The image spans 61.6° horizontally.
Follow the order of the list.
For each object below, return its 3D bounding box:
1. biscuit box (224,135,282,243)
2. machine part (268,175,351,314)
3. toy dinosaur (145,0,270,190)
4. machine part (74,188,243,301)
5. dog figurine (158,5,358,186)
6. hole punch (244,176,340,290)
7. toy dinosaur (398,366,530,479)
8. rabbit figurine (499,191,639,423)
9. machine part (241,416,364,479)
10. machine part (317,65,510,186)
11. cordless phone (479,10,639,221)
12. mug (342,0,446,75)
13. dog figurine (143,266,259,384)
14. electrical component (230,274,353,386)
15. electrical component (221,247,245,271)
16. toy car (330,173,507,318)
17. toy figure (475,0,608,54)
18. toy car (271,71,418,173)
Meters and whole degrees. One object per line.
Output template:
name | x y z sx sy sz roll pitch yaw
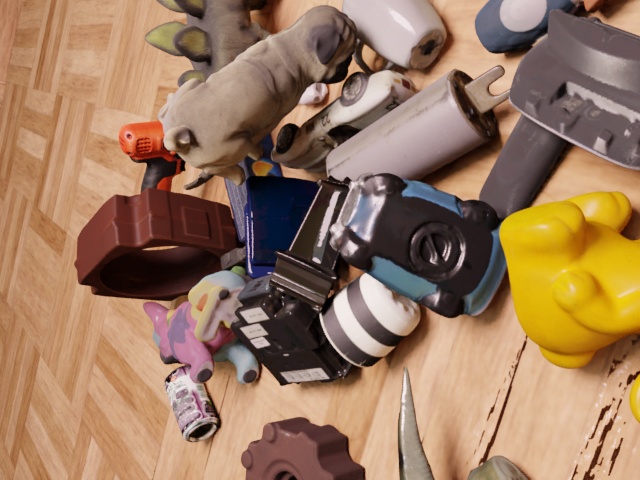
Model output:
biscuit box | -0.096 -0.094 0.761 0.063 0.059 0.203 -39 58 38
machine part | -0.001 -0.002 0.552 0.084 0.039 0.138 27 96 26
toy dinosaur | -0.132 -0.272 0.731 0.105 0.198 0.471 -29 62 44
machine part | -0.233 0.012 0.784 0.201 0.201 0.087 -36 57 37
dog figurine | -0.059 -0.160 0.546 0.190 0.121 0.172 -36 17 31
hole punch | -0.034 -0.015 0.632 0.092 0.116 0.142 95 170 -71
toy dinosaur | 0.131 0.317 0.421 0.192 0.131 0.405 -54 44 25
rabbit figurine | 0.224 0.039 0.359 0.173 0.122 0.162 -8 83 45
machine part | -0.024 0.297 0.623 0.179 0.056 0.179 -8 79 45
machine part | 0.089 -0.097 0.556 0.243 0.079 0.079 -29 63 40
cordless phone | 0.209 -0.077 0.440 0.147 0.089 0.184 47 128 39
mug | 0.079 -0.227 0.590 0.107 0.081 0.109 54 129 29
dog figurine | -0.176 0.110 0.779 0.219 0.108 0.191 23 103 49
electrical component | -0.034 0.101 0.616 0.115 0.058 0.134 -18 115 40
electrical component | -0.105 0.029 0.747 0.094 0.063 0.021 -26 65 42
toy car | 0.089 0.004 0.512 0.103 0.162 0.109 141 150 -86
toy figure | 0.211 -0.213 0.462 0.154 0.064 0.058 -19 35 46
toy car | 0.023 -0.131 0.631 0.202 0.073 0.056 -27 63 41
